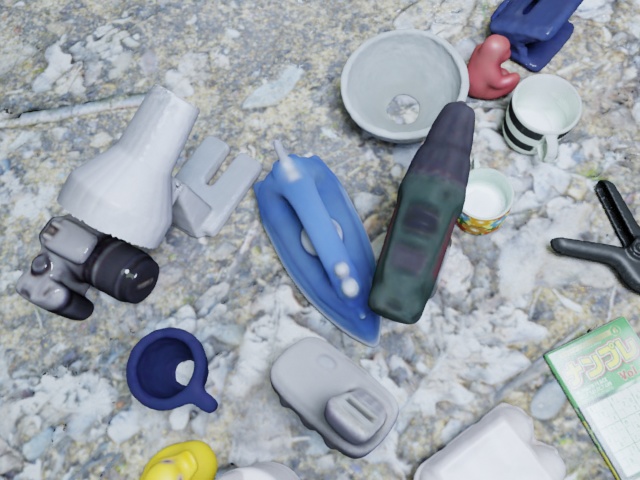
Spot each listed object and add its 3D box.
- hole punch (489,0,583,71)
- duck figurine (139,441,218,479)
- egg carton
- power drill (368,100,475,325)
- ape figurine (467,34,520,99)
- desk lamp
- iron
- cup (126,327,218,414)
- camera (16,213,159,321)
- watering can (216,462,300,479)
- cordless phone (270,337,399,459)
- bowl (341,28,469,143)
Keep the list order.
[{"bbox_3d":[0.291,-0.304,0.781,0.101,0.091,0.109,37,79,16],"label":"hole punch"},{"bbox_3d":[-0.171,0.272,0.642,0.104,0.086,0.077,-38,72,-7],"label":"duck figurine"},{"bbox_3d":[0.183,0.256,0.618,0.150,0.069,0.107,-36,72,-6],"label":"egg carton"},{"bbox_3d":[0.114,-0.011,0.640,0.075,0.208,0.230,17,74,12],"label":"power drill"},{"bbox_3d":[0.229,-0.236,0.764,0.076,0.092,0.078,-17,71,0],"label":"ape figurine"},{"bbox_3d":[-0.186,-0.076,0.691,0.117,0.214,0.203,30,77,15],"label":"desk lamp"},{"bbox_3d":[0.006,0.002,0.683,0.118,0.141,0.258,-28,71,-3],"label":"iron"},{"bbox_3d":[-0.156,0.162,0.672,0.117,0.095,0.092,35,78,16],"label":"cup"},{"bbox_3d":[-0.287,0.038,0.723,0.136,0.101,0.143,26,76,14],"label":"camera"},{"bbox_3d":[-0.065,0.275,0.572,0.173,0.194,0.100,-34,71,-6],"label":"watering can"},{"bbox_3d":[0.010,0.162,0.606,0.147,0.185,0.094,34,78,16],"label":"cordless phone"},{"bbox_3d":[0.112,-0.194,0.772,0.167,0.075,0.167,-2,72,6],"label":"bowl"}]
